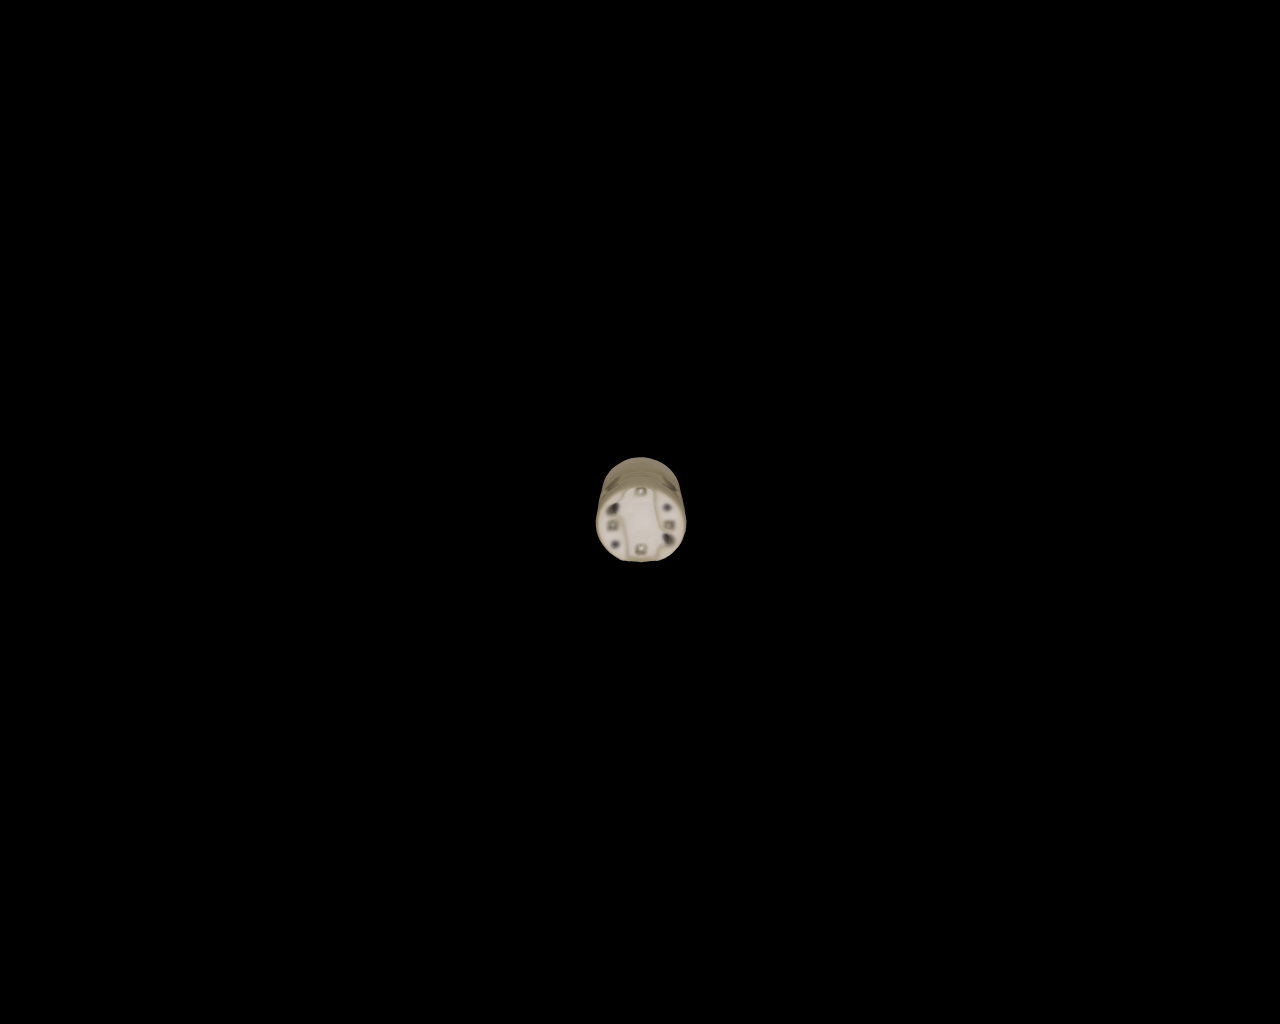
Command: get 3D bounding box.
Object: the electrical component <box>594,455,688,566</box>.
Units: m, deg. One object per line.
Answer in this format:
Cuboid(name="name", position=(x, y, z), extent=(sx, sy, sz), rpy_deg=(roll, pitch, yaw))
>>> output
Cuboid(name="electrical component", position=(0.001, -0.003, 0.650), extent=(0.055, 0.055, 0.047), rpy_deg=(0, 29, 0))
